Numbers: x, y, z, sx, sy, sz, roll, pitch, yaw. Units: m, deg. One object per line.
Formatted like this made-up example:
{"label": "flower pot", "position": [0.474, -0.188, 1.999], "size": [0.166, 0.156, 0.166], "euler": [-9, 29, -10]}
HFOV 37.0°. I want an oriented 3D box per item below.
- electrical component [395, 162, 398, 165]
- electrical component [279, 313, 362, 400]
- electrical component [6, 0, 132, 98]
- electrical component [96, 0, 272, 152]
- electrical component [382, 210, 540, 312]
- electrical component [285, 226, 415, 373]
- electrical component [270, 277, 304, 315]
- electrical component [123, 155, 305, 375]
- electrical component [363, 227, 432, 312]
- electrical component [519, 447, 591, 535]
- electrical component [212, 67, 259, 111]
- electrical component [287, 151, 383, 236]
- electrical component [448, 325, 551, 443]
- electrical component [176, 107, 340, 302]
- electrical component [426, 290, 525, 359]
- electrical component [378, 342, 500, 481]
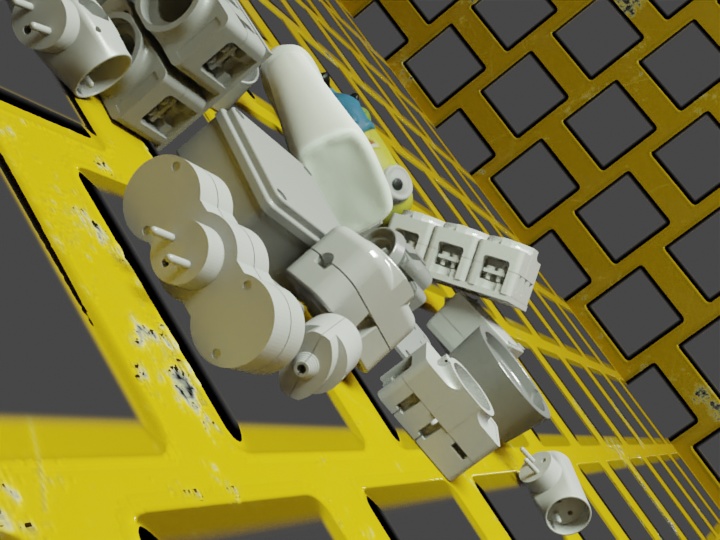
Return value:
{"label": "electrical component", "position": [-0.002, -0.137, 1.280], "size": [0.099, 0.064, 0.099], "euler": [49, 12, -14]}
{"label": "electrical component", "position": [-0.027, 0.054, 0.668], "size": [0.043, 0.043, 0.081], "euler": [52, 12, 2]}
{"label": "electrical component", "position": [-0.189, -0.152, 0.668], "size": [0.077, 0.043, 0.079], "euler": [53, 12, 6]}
{"label": "electrical component", "position": [-0.156, -0.192, 0.761], "size": [0.186, 0.105, 0.060], "euler": [58, 13, 28]}
{"label": "electrical component", "position": [0.107, -0.012, 1.138], "size": [0.150, 0.061, 0.089], "euler": [18, -2, 22]}
{"label": "electrical component", "position": [-0.002, 0.018, 0.754], "size": [0.054, 0.059, 0.095], "euler": [37, -17, 42]}
{"label": "electrical component", "position": [-0.069, 0.012, 0.643], "size": [0.065, 0.044, 0.044], "euler": [51, 11, 19]}
{"label": "electrical component", "position": [-0.090, -0.007, 0.590], "size": [0.138, 0.052, 0.074], "euler": [57, 13, 23]}
{"label": "electrical component", "position": [0.028, -0.003, 1.012], "size": [0.057, 0.058, 0.078], "euler": [46, 13, -38]}
{"label": "electrical component", "position": [0.176, 0.197, 1.009], "size": [0.079, 0.043, 0.077], "euler": [47, 13, -19]}
{"label": "electrical component", "position": [-0.142, -0.193, 0.980], "size": [0.099, 0.064, 0.099], "euler": [41, 29, -29]}
{"label": "electrical component", "position": [-0.029, -0.076, 1.035], "size": [0.100, 0.048, 0.099], "euler": [42, 15, -36]}
{"label": "electrical component", "position": [0.123, 0.113, 1.018], "size": [0.108, 0.060, 0.108], "euler": [49, 12, -14]}
{"label": "electrical component", "position": [-0.068, -0.047, 0.781], "size": [0.109, 0.056, 0.108], "euler": [37, 18, -50]}
{"label": "electrical component", "position": [0.114, 0.069, 1.129], "size": [0.096, 0.061, 0.062], "euler": [48, 9, 24]}
{"label": "electrical component", "position": [0.064, 0.106, 0.828], "size": [0.089, 0.056, 0.050], "euler": [50, 12, -8]}
